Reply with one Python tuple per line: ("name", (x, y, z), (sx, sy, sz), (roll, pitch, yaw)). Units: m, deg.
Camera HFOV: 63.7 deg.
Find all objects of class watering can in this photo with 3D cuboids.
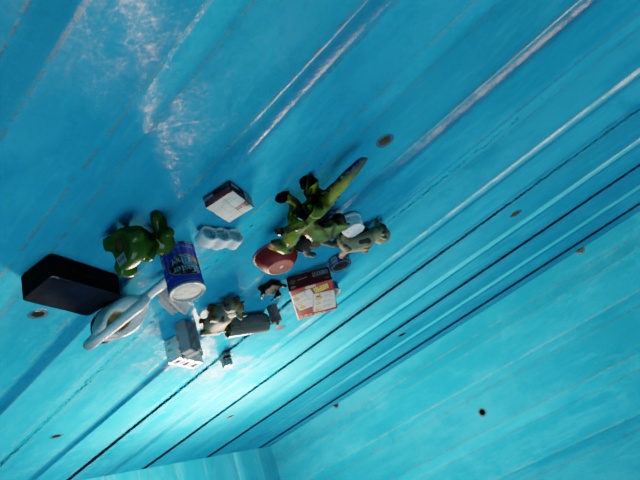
("watering can", (-0.553, 0.201, 1.524), (0.103, 0.354, 0.222), (53, 144, -11))

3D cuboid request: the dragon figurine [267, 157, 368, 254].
("dragon figurine", (0.005, -0.076, 1.504), (0.408, 0.124, 0.239), (-30, 149, 13))
